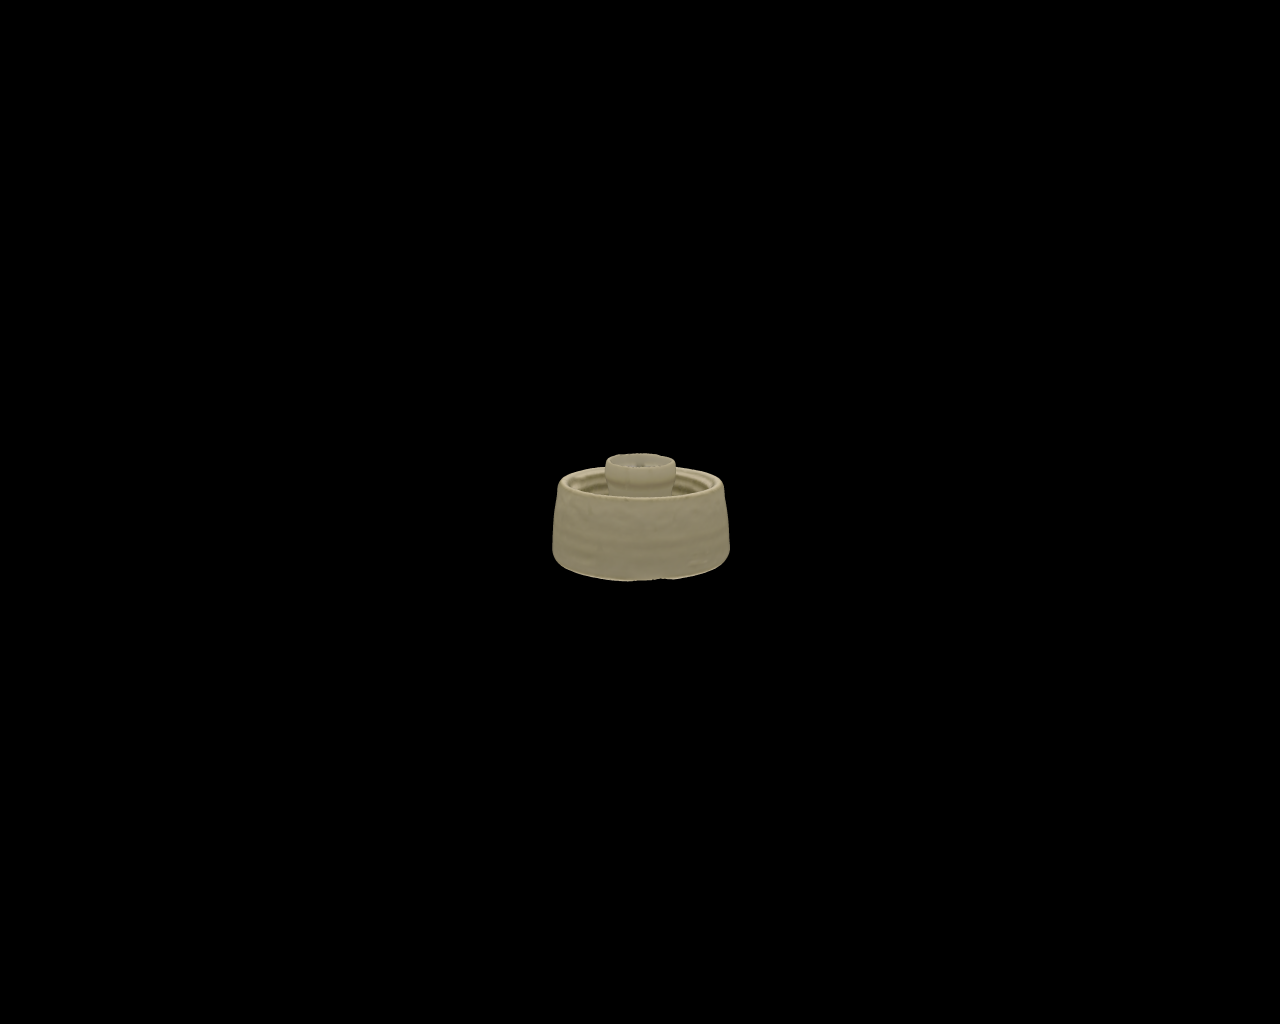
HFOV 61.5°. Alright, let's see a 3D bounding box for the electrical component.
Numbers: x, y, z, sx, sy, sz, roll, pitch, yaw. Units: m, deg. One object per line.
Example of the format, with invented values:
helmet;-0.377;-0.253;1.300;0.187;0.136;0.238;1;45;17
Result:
electrical component;0.001;-0.003;0.650;0.108;0.060;0.108;0;14;0
